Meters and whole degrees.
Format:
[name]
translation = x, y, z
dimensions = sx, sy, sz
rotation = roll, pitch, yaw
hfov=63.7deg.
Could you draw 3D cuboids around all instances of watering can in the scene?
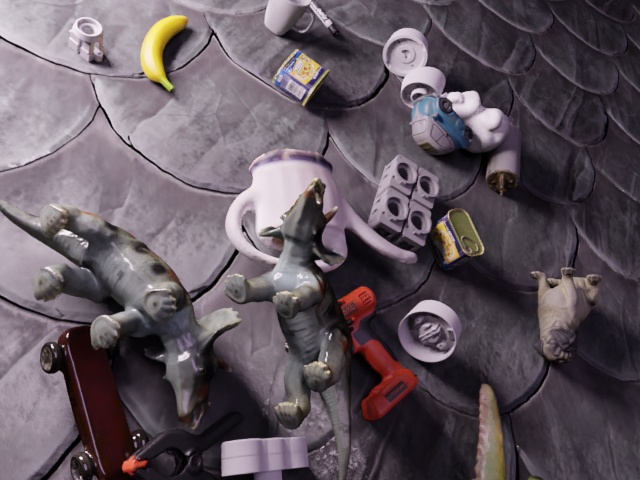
[watering can]
translation = 0.003, -0.045, 0.902
dimensions = 0.348, 0.228, 0.102
rotation = 2, -27, -25

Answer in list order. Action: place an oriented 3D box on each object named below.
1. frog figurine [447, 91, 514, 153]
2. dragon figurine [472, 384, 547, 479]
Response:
[frog figurine]
translation = 0.363, -0.279, 1.208
dimensions = 0.158, 0.123, 0.138
rotation = 27, -8, -41
[dragon figurine]
translation = 0.231, 0.445, 0.756
dimensions = 0.243, 0.417, 0.120
rotation = -7, -24, -23
